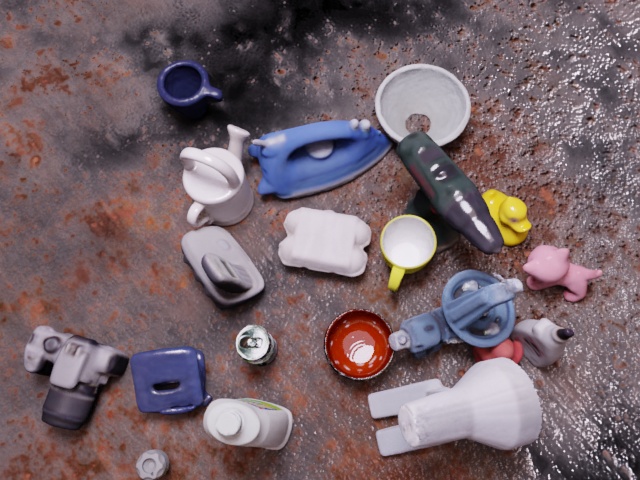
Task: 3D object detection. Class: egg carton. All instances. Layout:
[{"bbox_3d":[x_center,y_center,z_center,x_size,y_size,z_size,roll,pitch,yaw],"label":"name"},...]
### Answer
[{"bbox_3d":[0.009,0.003,0.964,0.150,0.069,0.107,9,73,4],"label":"egg carton"}]

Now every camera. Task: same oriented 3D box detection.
[{"bbox_3d":[-0.396,0.216,0.890,0.143,0.101,0.137,15,74,5],"label":"camera"}]

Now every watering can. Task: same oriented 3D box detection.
[{"bbox_3d":[-0.170,-0.107,0.935,0.101,0.194,0.173,3,73,2],"label":"watering can"}]

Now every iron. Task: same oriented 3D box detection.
[{"bbox_3d":[0.006,-0.163,0.977,0.258,0.141,0.118,-15,73,-4],"label":"iron"}]

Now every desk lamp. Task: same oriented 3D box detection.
[{"bbox_3d":[0.181,0.248,0.812,0.203,0.213,0.118,-13,73,-3],"label":"desk lamp"}]

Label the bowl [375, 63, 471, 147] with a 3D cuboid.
[{"bbox_3d":[0.180,-0.226,1.028,0.167,0.075,0.167,0,73,1],"label":"bowl"}]

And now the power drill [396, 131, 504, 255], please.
[{"bbox_3d":[0.195,-0.052,0.906,0.075,0.208,0.229,-29,75,-7],"label":"power drill"}]

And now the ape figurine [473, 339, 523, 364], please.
[{"bbox_3d":[0.280,0.176,0.896,0.077,0.092,0.076,22,75,8],"label":"ape figurine"}]

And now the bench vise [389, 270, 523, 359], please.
[{"bbox_3d":[0.212,0.121,0.847,0.207,0.220,0.121,-39,76,-10],"label":"bench vise"}]

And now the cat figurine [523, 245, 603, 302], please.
[{"bbox_3d":[0.384,0.046,0.920,0.127,0.118,0.067,14,74,5],"label":"cat figurine"}]

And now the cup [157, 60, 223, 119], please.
[{"bbox_3d":[-0.224,-0.259,1.034,0.117,0.095,0.092,17,74,6],"label":"cup"}]

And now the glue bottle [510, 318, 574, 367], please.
[{"bbox_3d":[0.341,0.149,0.861,0.037,0.173,0.078,-39,76,-10],"label":"glue bottle"}]

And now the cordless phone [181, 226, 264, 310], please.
[{"bbox_3d":[-0.164,0.030,0.899,0.094,0.185,0.147,-38,76,-10],"label":"cordless phone"}]

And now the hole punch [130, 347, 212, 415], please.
[{"bbox_3d":[-0.231,0.220,0.891,0.108,0.091,0.101,-8,73,-1],"label":"hole punch"}]

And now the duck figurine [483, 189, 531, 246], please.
[{"bbox_3d":[0.316,-0.047,0.966,0.077,0.086,0.104,-31,75,-8],"label":"duck figurine"}]
